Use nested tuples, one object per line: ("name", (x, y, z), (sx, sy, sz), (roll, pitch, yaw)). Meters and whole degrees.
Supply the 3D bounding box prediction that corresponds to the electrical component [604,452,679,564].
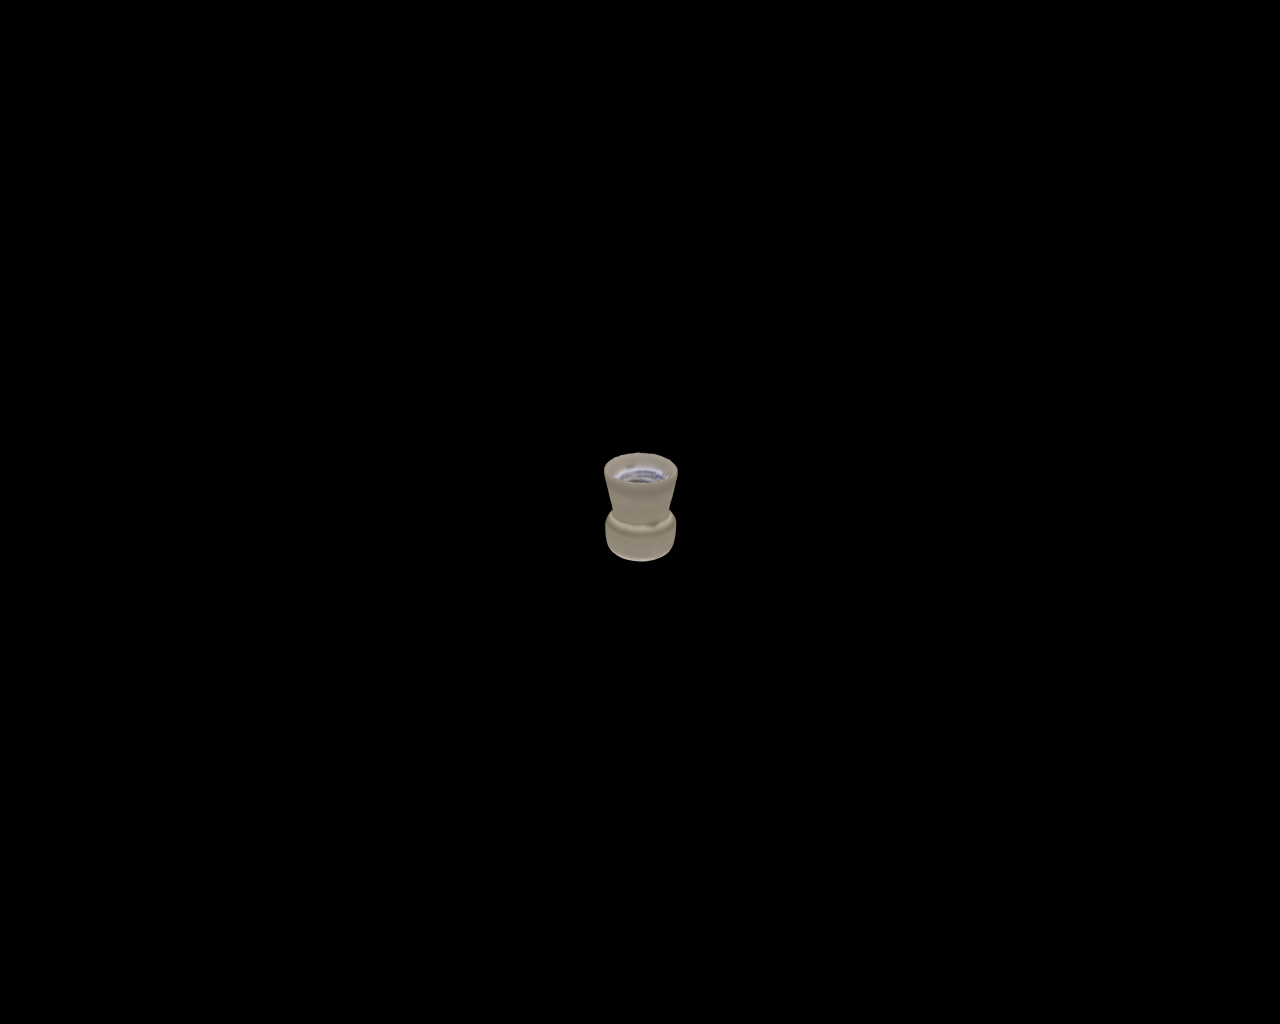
("electrical component", (0.001, -0.003, 0.650), (0.045, 0.055, 0.045), (0, 28, 0))
